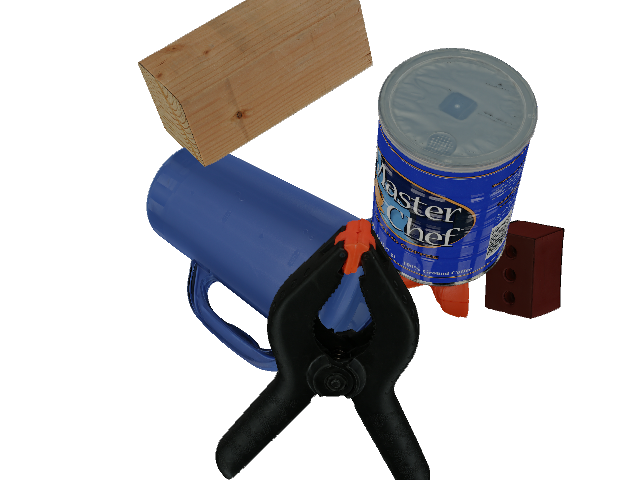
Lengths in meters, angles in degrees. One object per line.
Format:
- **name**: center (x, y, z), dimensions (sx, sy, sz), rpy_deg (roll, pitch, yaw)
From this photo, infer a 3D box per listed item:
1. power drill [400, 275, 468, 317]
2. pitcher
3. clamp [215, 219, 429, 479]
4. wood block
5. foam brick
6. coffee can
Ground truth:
- **power drill**: center (0.073, 0.057, 1.229), dimensions (0.187, 0.057, 0.184), rpy_deg (-2, 28, -1)
- **pitcher**: center (-0.061, 0.007, 1.032), dimensions (0.243, 0.145, 0.148), rpy_deg (31, 32, 32)
- **clamp**: center (-0.001, 0.070, 0.570), dimensions (0.120, 0.171, 0.039), rpy_deg (-3, 26, -1)
- **wood block**: center (-0.061, -0.175, 1.057), dimensions (0.206, 0.091, 0.090), rpy_deg (-33, 49, -15)
- **foam brick**: center (0.187, 0.026, 0.977), dimensions (0.053, 0.078, 0.051), rpy_deg (13, 21, 41)
- **coffee can**: center (0.088, -0.048, 0.742), dimensions (0.103, 0.103, 0.140), rpy_deg (0, -35, 0)
